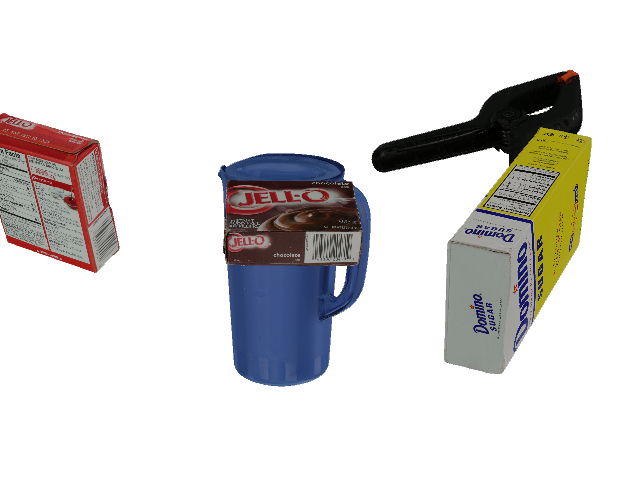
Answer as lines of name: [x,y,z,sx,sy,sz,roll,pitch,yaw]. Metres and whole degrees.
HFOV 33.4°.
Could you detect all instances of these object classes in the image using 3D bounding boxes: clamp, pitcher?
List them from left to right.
pitcher: [-0.033,0.033,1.163,0.145,0.243,0.149,-3,18,-13]
clamp: [0.172,-0.091,0.941,0.209,0.036,0.165,-31,38,-26]

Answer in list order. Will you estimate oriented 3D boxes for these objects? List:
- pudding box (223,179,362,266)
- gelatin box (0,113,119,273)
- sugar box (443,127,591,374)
pudding box: [-0.024,-0.016,0.899,0.113,0.039,0.090,2,31,-5]
gelatin box: [-0.168,-0.030,0.666,0.073,0.089,0.030,17,43,21]
sugar box: [0.134,0.002,0.709,0.048,0.093,0.176,12,34,22]
